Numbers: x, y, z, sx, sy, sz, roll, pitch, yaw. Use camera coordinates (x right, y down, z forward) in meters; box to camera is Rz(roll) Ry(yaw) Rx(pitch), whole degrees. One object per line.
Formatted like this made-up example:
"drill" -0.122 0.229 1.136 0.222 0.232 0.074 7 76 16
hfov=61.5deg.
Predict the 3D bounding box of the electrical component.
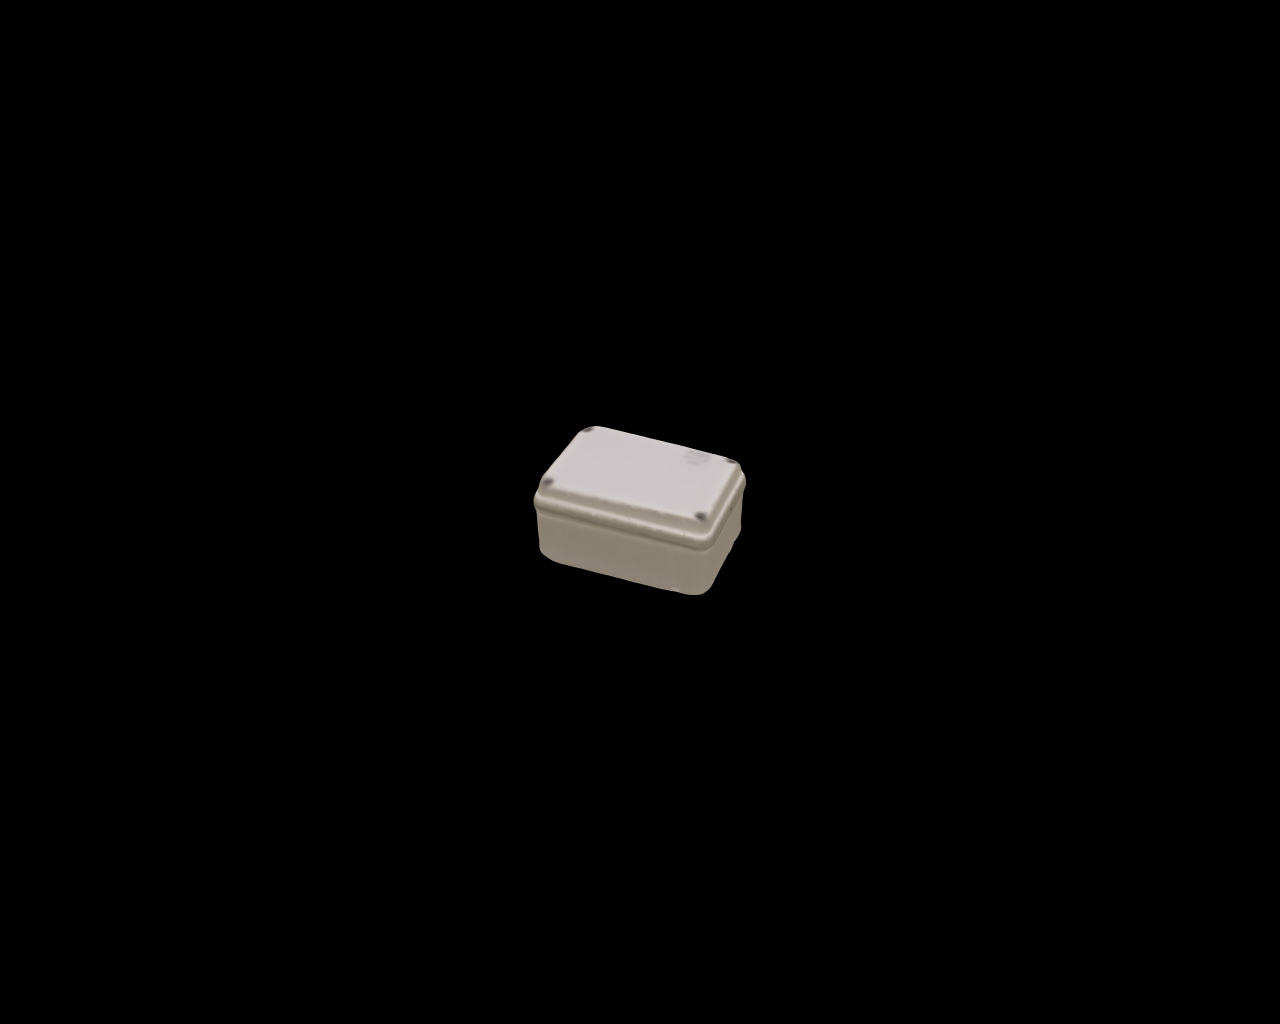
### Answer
"electrical component" 0.001 -0.003 0.650 0.113 0.057 0.078 14 40 17
